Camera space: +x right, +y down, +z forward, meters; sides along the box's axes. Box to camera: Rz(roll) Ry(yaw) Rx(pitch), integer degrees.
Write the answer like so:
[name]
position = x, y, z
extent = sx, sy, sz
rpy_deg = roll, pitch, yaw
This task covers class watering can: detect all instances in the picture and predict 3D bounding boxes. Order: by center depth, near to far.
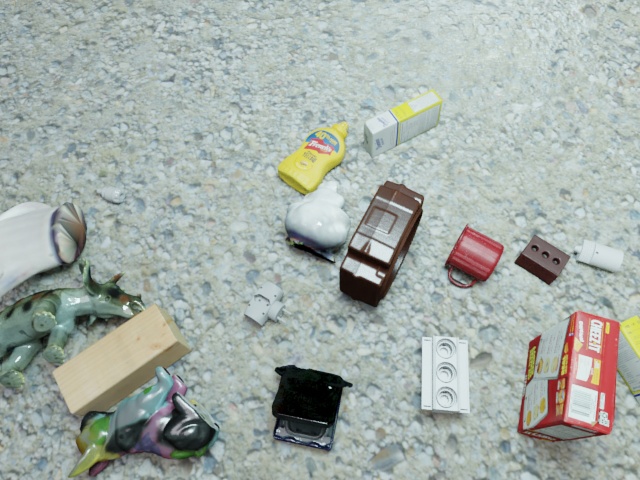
[watering can]
position = -0.591, 0.036, 1.025
extent = 0.224, 0.101, 0.356
rpy_deg = -14, 45, 0

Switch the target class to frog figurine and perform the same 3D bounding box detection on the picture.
[frog figurine]
position = 0.003, -0.052, 1.037
extent = 0.138, 0.121, 0.161
rpy_deg = 16, 77, 32
